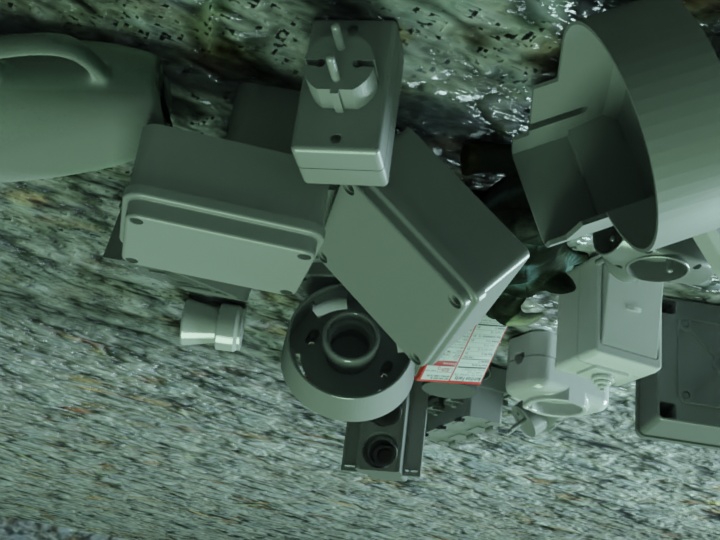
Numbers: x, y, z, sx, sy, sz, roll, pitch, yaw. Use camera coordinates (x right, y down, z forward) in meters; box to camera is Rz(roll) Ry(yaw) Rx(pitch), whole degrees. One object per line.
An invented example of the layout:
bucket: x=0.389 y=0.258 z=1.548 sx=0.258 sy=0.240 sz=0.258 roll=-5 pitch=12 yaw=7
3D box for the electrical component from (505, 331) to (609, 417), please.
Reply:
electrical component: x=0.184 y=0.101 z=0.999 sx=0.095 sy=0.059 sz=0.054 roll=20 pitch=154 yaw=-27

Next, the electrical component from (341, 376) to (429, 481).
electrical component: x=0.030 y=0.146 z=1.077 sx=0.079 sy=0.121 sz=0.063 roll=2 pitch=159 yaw=13

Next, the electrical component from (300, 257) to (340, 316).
electrical component: x=0.000 y=0.000 z=0.826 sx=0.078 sy=0.057 sz=0.113 roll=1 pitch=156 yaw=15

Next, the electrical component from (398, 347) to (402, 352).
electrical component: x=0.055 y=0.048 z=0.924 sx=0.059 sy=0.053 sz=0.095 roll=-4 pitch=154 yaw=25

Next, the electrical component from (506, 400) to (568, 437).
electrical component: x=0.181 y=0.143 z=1.088 sx=0.079 sy=0.044 sz=0.077 roll=-31 pitch=166 yaw=-18

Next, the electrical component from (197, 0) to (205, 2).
electrical component: x=-0.101 y=-0.153 z=0.522 sx=0.065 sy=0.044 sz=0.044 roll=9 pitch=158 yaw=-15

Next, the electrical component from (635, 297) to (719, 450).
electrical component: x=0.283 y=0.086 z=0.872 sx=0.109 sy=0.108 sz=0.056 roll=9 pitch=154 yaw=-3

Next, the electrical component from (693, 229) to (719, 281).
electrical component: x=0.232 y=-0.037 z=0.639 sx=0.063 sy=0.078 sz=0.121 roll=-12 pitch=151 yaw=28

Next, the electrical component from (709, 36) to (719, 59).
electrical component: x=0.218 y=-0.087 z=0.553 sx=0.089 sy=0.055 sz=0.050 roll=16 pitch=156 yaw=-19

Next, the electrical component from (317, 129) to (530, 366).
electrical component: x=0.034 y=-0.011 z=0.654 sx=0.108 sy=0.056 sz=0.108 roll=47 pitch=154 yaw=12

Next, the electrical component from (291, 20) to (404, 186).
electrical component: x=-0.008 y=-0.098 z=0.565 sx=0.047 sy=0.083 sz=0.075 roll=3 pitch=157 yaw=11

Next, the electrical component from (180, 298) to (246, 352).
electrical component: x=-0.138 y=0.052 z=1.008 sx=0.055 sy=0.045 sz=0.045 roll=8 pitch=157 yaw=-1

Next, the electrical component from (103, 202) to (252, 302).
electrical component: x=-0.127 y=-0.020 z=0.784 sx=0.078 sy=0.057 sz=0.113 roll=25 pitch=170 yaw=-35

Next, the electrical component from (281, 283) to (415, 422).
electrical component: x=-0.007 y=0.059 z=0.772 sx=0.099 sy=0.099 sz=0.064 roll=8 pitch=151 yaw=0

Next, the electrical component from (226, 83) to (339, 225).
electrical component: x=-0.049 y=-0.063 z=0.695 sx=0.078 sy=0.057 sz=0.113 roll=10 pitch=157 yaw=-4

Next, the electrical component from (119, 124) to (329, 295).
electrical component: x=-0.079 y=-0.032 z=0.625 sx=0.113 sy=0.057 sz=0.078 roll=12 pitch=157 yaw=-10

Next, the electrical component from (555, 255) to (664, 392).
electrical component: x=0.191 y=0.044 z=0.817 sx=0.062 sy=0.096 sz=0.061 roll=16 pitch=155 yaw=-20

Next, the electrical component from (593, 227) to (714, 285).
electrical component: x=0.195 y=-0.014 z=0.746 sx=0.077 sy=0.044 sz=0.079 roll=16 pitch=156 yaw=-19

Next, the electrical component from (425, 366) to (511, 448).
electrical component: x=0.103 y=0.141 z=1.115 sx=0.079 sy=0.063 sz=0.121 roll=16 pitch=156 yaw=-18
